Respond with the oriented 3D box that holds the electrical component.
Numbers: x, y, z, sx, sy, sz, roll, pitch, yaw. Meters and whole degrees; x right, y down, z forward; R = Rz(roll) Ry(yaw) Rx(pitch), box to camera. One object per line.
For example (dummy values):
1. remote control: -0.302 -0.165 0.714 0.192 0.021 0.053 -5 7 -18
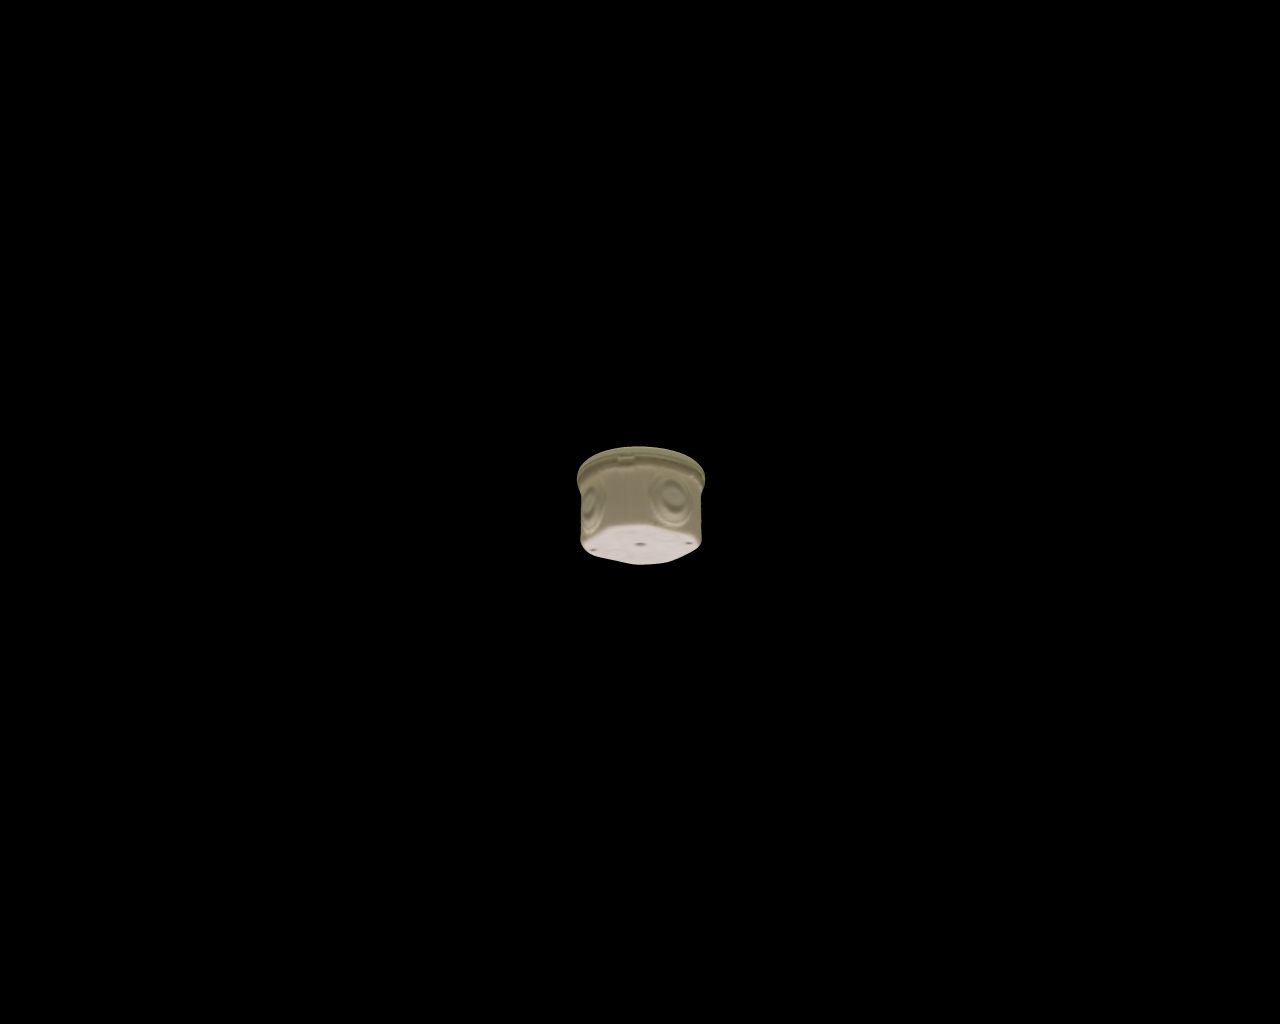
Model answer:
1. electrical component: 0.001 -0.003 0.650 0.080 0.051 0.080 0 -22 0
